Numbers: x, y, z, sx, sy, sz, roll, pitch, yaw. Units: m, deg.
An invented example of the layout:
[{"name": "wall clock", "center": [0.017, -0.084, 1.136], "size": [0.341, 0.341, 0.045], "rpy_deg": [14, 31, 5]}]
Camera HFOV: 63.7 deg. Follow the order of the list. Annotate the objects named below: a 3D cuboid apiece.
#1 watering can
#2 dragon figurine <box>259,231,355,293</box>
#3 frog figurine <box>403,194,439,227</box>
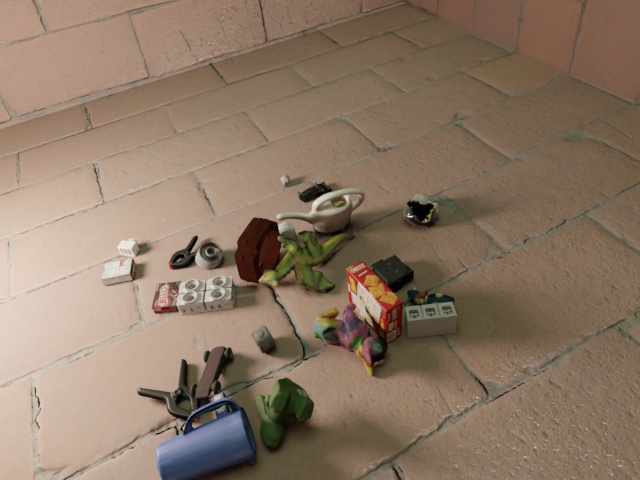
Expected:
[{"name": "watering can", "center": [0.006, -0.097, 1.931], "size": [0.349, 0.219, 0.106], "rpy_deg": [-19, 61, -11]}, {"name": "dragon figurine", "center": [-0.023, 0.087, 1.836], "size": [0.411, 0.119, 0.248], "rpy_deg": [-7, 58, -21]}, {"name": "frog figurine", "center": [0.387, -0.116, 1.993], "size": [0.137, 0.122, 0.160], "rpy_deg": [-15, 6, 6]}]
